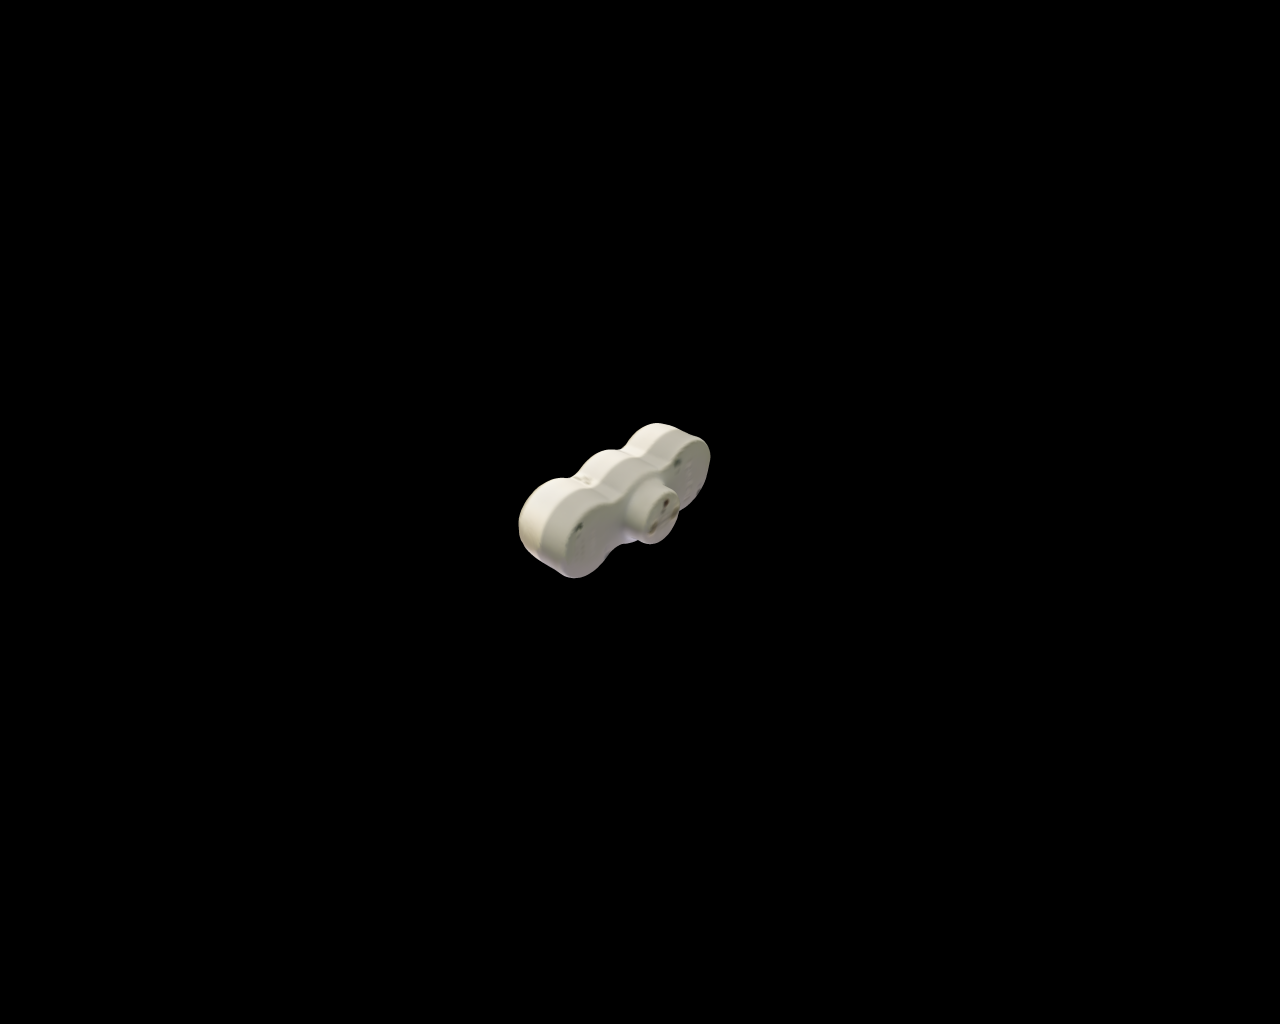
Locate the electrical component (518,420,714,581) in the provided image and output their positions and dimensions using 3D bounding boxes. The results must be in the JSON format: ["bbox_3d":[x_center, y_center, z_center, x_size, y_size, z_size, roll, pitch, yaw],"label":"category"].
[{"bbox_3d":[0.001,-0.003,0.650,0.074,0.052,0.138,27,44,33],"label":"electrical component"}]
